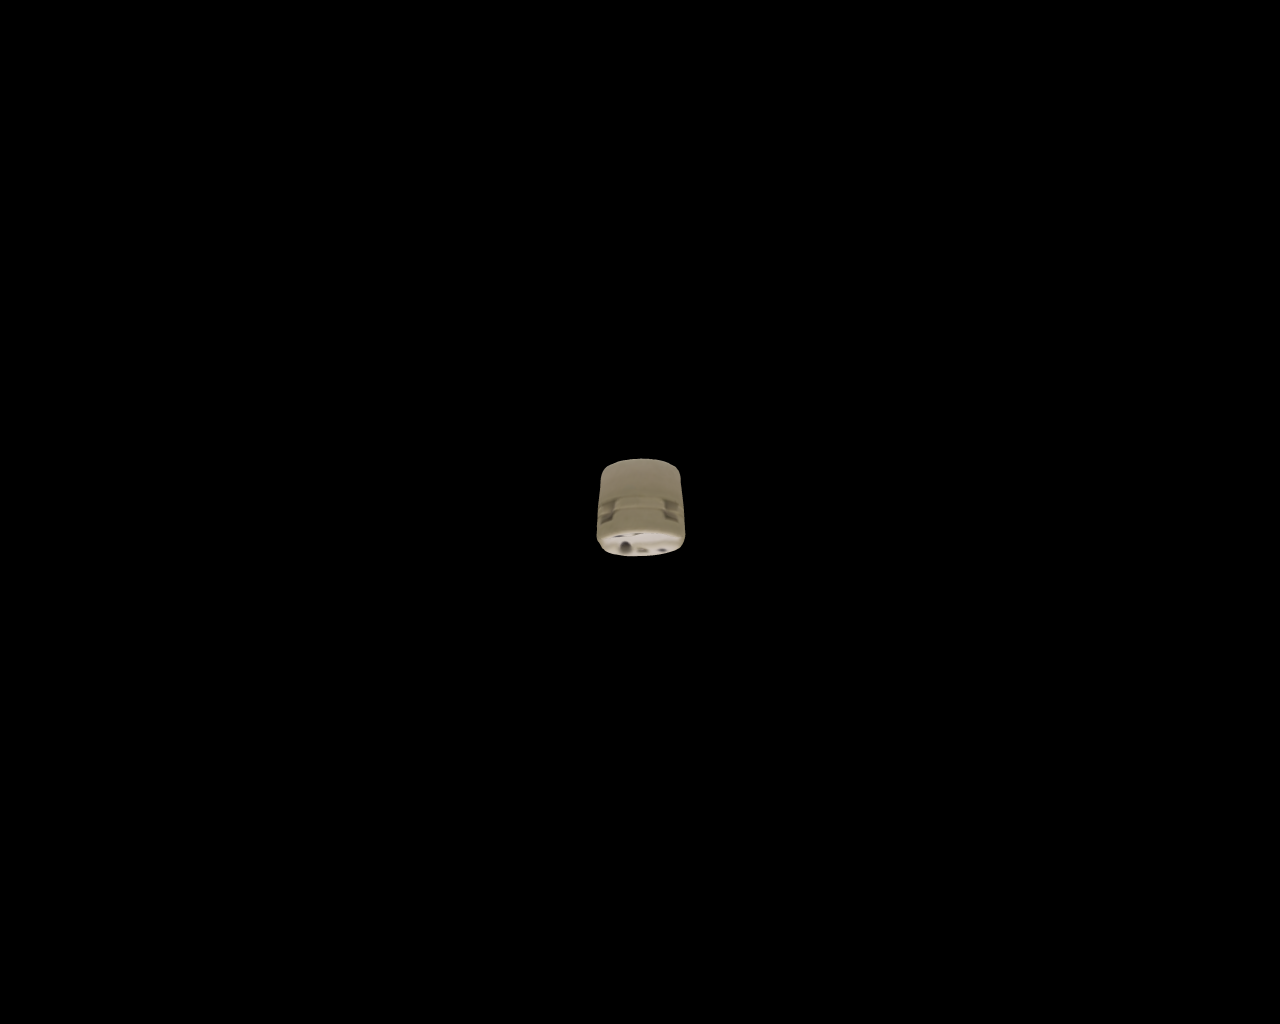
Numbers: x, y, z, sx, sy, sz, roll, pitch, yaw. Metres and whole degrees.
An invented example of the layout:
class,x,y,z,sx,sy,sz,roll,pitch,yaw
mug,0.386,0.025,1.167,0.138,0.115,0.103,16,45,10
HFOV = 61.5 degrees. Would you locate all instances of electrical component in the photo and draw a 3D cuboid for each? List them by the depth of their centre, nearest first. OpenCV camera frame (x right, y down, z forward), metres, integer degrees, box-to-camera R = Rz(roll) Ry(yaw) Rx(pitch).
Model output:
class,x,y,z,sx,sy,sz,roll,pitch,yaw
electrical component,0.001,-0.003,0.650,0.055,0.047,0.055,0,-19,0
